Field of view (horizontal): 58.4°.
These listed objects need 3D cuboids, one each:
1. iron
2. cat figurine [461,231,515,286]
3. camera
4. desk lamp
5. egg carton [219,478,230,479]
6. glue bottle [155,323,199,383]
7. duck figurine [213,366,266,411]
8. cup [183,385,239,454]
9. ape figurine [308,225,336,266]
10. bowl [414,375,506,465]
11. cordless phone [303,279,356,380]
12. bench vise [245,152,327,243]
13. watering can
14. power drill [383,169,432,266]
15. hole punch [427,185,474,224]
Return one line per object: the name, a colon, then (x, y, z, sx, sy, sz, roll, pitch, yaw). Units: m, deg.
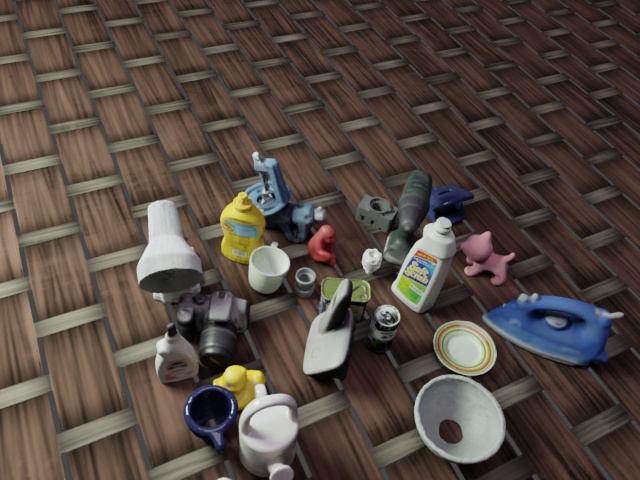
iron: (0.482, 0.162, 1.190, 0.258, 0.141, 0.119, 15, 49, 6)
cat figurine: (0.379, 0.033, 1.306, 0.127, 0.118, 0.067, 17, 49, 7)
camera: (-0.213, 0.172, 1.119, 0.143, 0.101, 0.137, 4, 49, -4)
desk lamp: (-0.302, 0.039, 1.148, 0.118, 0.213, 0.203, -8, 50, -14)
egg carton: (-0.145, 0.456, 0.900, 0.107, 0.069, 0.150, -30, 59, -29)
glue bottle: (-0.263, 0.201, 1.038, 0.078, 0.173, 0.037, -12, 51, -17)
duck figurine: (-0.151, 0.263, 1.057, 0.105, 0.086, 0.077, -16, 53, -20)
cup: (-0.183, 0.324, 0.993, 0.092, 0.095, 0.117, -13, 52, -18)
ape figurine: (0.012, 0.005, 1.300, 0.076, 0.092, 0.078, 25, 51, 14)
bowl: (0.248, 0.339, 1.050, 0.167, 0.075, 0.167, 4, 49, -4)
cordless phone: (0.025, 0.171, 1.094, 0.094, 0.185, 0.147, 8, 48, 0)
bench vise: (-0.087, -0.106, 1.298, 0.207, 0.220, 0.121, 1, 49, -6)
watering can: (-0.080, 0.317, 0.947, 0.101, 0.194, 0.172, -28, 58, -28)
power drill: (0.201, -0.041, 1.287, 0.075, 0.208, 0.230, 15, 49, 6)
hole punch: (0.312, -0.099, 1.431, 0.109, 0.091, 0.101, -18, 54, -22)
